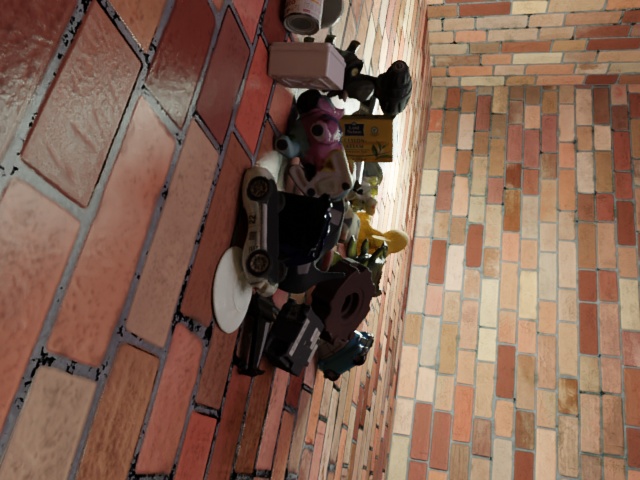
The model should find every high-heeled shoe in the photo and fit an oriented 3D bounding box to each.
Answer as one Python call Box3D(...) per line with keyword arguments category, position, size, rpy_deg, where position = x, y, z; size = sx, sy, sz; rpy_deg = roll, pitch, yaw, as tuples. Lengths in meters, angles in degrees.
Box3D(category="high-heeled shoe", position=(-0.028, -0.014, 1.009), size=(0.086, 0.145, 0.249), rpy_deg=(105, -16, -57))

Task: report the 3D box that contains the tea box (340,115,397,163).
Box3D(category="tea box", position=(0.084, -0.226, 1.194), size=(0.068, 0.170, 0.098), rpy_deg=(-54, 143, -61))

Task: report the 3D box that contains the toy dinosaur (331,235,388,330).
Box3D(category="toy dinosaur", position=(0.057, 0.107, 1.243), size=(0.471, 0.105, 0.198), rpy_deg=(-43, 146, -47))

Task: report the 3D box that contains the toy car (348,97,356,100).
Box3D(category="toy car", position=(0.070, -0.399, 1.323), size=(0.202, 0.053, 0.089), rpy_deg=(-26, 122, -73))

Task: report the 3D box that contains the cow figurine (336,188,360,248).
Box3D(category="cow figurine", position=(0.048, -0.059, 1.266), size=(0.194, 0.086, 0.127), rpy_deg=(43, 59, -67))

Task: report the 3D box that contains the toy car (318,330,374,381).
Box3D(category="toy car", position=(0.048, 0.260, 1.294), size=(0.103, 0.161, 0.109), rpy_deg=(45, 40, -6))

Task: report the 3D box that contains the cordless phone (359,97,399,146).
Box3D(category="cordless phone", position=(0.148, -0.309, 1.382), size=(0.089, 0.147, 0.184), rpy_deg=(-13, 130, -30))

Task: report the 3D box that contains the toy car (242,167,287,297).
Box3D(category="toy car", position=(-0.088, -0.013, 0.826), size=(0.073, 0.056, 0.201), rpy_deg=(43, 44, -69))

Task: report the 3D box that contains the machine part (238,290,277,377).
Box3D(category="machine part", position=(-0.101, 0.155, 0.884), size=(0.084, 0.039, 0.139), rpy_deg=(69, 27, -66))

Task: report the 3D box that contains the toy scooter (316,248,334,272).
Box3D(category="toy scooter", position=(-0.002, -0.003, 1.125), size=(0.135, 0.075, 0.184), rpy_deg=(33, 58, -71))

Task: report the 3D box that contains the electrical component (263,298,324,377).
Box3D(category="electrical component", position=(-0.047, 0.185, 0.993), size=(0.115, 0.058, 0.134), rpy_deg=(-59, 154, -20))

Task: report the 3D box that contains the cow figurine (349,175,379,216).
Box3D(category="cow figurine", position=(0.102, -0.115, 1.377), size=(0.167, 0.098, 0.068), rpy_deg=(-83, 177, -65))

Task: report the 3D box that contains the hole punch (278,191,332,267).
Box3D(category="hole punch", position=(-0.042, -0.012, 0.923), size=(0.092, 0.116, 0.142), rpy_deg=(88, 16, -48))

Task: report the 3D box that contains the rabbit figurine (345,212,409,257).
Box3D(category="rabbit figurine", position=(0.164, -0.003, 1.525), size=(0.162, 0.173, 0.121), rpy_deg=(-57, 151, -68))

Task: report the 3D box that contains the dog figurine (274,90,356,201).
Box3D(category="dog figurine", position=(0.007, -0.187, 1.027), size=(0.191, 0.108, 0.219), rpy_deg=(60, 24, -18))

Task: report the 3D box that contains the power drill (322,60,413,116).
Box3D(category="power drill", position=(0.097, -0.341, 1.132), size=(0.232, 0.207, 0.086), rpy_deg=(30, 76, -75))

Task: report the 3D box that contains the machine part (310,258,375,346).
Box3D(category="machine part", position=(0.048, 0.128, 1.104), size=(0.179, 0.056, 0.179), rpy_deg=(-31, 132, -41))

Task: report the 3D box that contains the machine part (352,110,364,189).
Box3D(category="machine part", position=(0.075, -0.215, 1.331), size=(0.079, 0.079, 0.243), rpy_deg=(57, 41, -64))

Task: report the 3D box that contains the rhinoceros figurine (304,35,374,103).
Box3D(category="rhinoceros figurine", position=(0.032, -0.324, 1.024), size=(0.073, 0.191, 0.112), rpy_deg=(-15, 131, -30))
